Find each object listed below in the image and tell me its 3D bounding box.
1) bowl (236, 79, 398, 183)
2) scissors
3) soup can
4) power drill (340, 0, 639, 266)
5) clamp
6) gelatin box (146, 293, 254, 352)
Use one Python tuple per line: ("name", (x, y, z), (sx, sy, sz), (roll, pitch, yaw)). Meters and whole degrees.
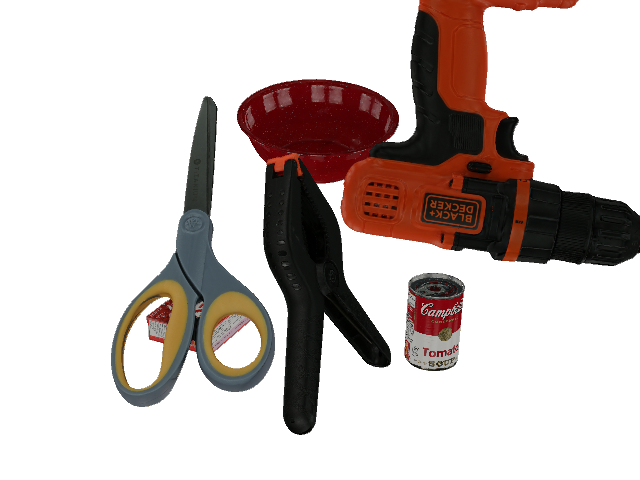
("bowl", (-0.003, -0.103, 1.075), (0.162, 0.055, 0.162), (1, 34, -1))
("scissors", (-0.054, 0.004, 0.598), (0.096, 0.201, 0.016), (12, -30, 13))
("soup can", (0.138, 0.100, 1.306), (0.068, 0.102, 0.068), (1, 24, -1))
("power drill", (0.113, -0.081, 0.641), (0.184, 0.188, 0.057), (8, 4, 2))
("clamp", (0.000, 0.034, 0.860), (0.036, 0.210, 0.164), (-11, 1, 28))
("gelatin box", (-0.117, 0.074, 1.059), (0.073, 0.030, 0.089), (12, 29, 26))
